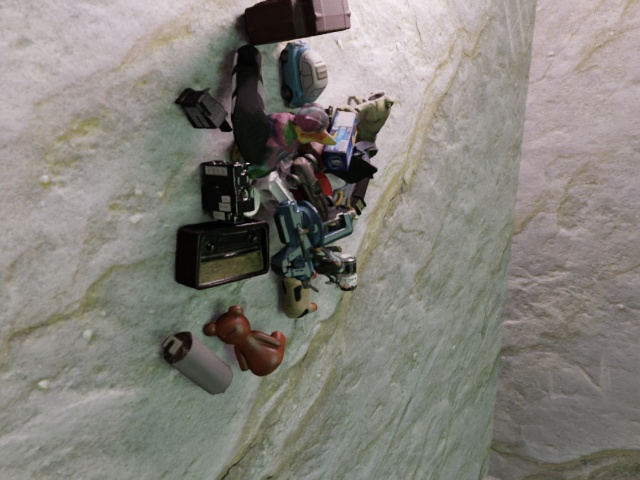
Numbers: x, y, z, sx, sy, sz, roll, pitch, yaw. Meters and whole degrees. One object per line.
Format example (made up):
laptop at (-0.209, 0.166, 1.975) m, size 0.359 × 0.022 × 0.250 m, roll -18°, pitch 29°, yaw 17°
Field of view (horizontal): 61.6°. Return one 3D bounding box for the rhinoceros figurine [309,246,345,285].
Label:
rhinoceros figurine at (0.004, 0.057, 1.482) m, size 0.190 × 0.112 × 0.073 m, roll 42°, pitch 36°, yaw -36°

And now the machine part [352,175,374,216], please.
machine part at (0.129, -0.148, 1.650) m, size 0.084 × 0.039 × 0.139 m, roll 36°, pitch 69°, yaw -60°

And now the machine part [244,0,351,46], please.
machine part at (-0.050, -0.488, 1.183) m, size 0.201 × 0.202 × 0.087 m, roll -31°, pitch 119°, yaw -46°

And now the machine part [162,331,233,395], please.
machine part at (-0.266, 0.273, 1.188) m, size 0.079 × 0.079 × 0.243 m, roll -60°, pitch 139°, yaw -25°

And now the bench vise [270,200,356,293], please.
bench vise at (-0.008, -0.004, 1.295) m, size 0.241 × 0.129 × 0.223 m, roll -22°, pitch 96°, yaw -26°

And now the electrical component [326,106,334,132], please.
electrical component at (0.014, -0.311, 1.457) m, size 0.078 × 0.045 × 0.102 m, roll -62°, pitch 155°, yaw -72°

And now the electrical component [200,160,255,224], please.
electrical component at (-0.199, -0.102, 1.152) m, size 0.058 × 0.115 × 0.134 m, roll -17°, pitch 113°, yaw -47°

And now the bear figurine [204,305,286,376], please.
bear figurine at (-0.179, 0.234, 1.291) m, size 0.120 × 0.132 × 0.195 m, roll -42°, pitch 105°, yaw 5°

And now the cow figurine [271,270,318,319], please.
cow figurine at (-0.068, 0.115, 1.420) m, size 0.127 × 0.086 × 0.194 m, roll -26°, pitch 120°, yaw -56°

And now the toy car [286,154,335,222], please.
toy car at (-0.017, -0.122, 1.361) m, size 0.089 × 0.053 × 0.201 m, roll -54°, pitch 134°, yaw -31°

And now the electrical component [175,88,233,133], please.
electrical component at (-0.232, -0.255, 1.105) m, size 0.048 × 0.075 × 0.119 m, roll -60°, pitch 143°, yaw -26°

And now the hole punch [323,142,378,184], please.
hole punch at (0.090, -0.230, 1.512) m, size 0.115 × 0.142 × 0.092 m, roll 22°, pitch 58°, yaw -45°

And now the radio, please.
radio at (-0.211, 0.024, 1.202) m, size 0.229 × 0.073 × 0.131 m, roll -12°, pitch 110°, yaw -54°

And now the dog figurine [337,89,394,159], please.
dog figurine at (0.155, -0.321, 1.543) m, size 0.121 × 0.173 × 0.190 m, roll -41°, pitch 123°, yaw -27°

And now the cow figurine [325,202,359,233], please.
cow figurine at (0.054, -0.062, 1.509) m, size 0.167 × 0.098 × 0.068 m, roll -32°, pitch 84°, yaw -43°

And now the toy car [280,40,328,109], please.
toy car at (-0.030, -0.405, 1.319) m, size 0.109 × 0.103 × 0.161 m, roll -32°, pitch 125°, yaw -47°

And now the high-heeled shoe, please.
high-heeled shoe at (-0.161, -0.294, 1.172) m, size 0.086 × 0.145 × 0.248 m, roll 1°, pitch 110°, yaw -21°

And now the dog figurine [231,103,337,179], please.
dog figurine at (-0.074, -0.221, 1.207) m, size 0.108 × 0.219 × 0.191 m, roll 43°, pitch 64°, yaw -46°

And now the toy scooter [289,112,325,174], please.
toy scooter at (-0.026, -0.268, 1.383) m, size 0.135 × 0.075 × 0.183 m, roll -56°, pitch 130°, yaw -31°

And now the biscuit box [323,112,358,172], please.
biscuit box at (0.057, -0.260, 1.411) m, size 0.203 × 0.059 × 0.062 m, roll -74°, pitch 163°, yaw -45°
